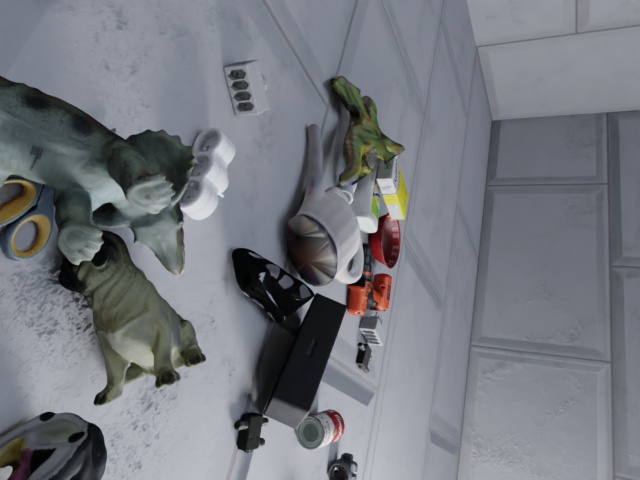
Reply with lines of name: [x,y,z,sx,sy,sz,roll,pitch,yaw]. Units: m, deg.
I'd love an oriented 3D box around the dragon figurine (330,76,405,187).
dragon figurine: [0.078,-0.265,1.204,0.242,0.121,0.415,61,26,-3]

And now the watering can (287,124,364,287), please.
watering can: [0.003,-0.054,1.064,0.228,0.103,0.344,-43,115,-55]
